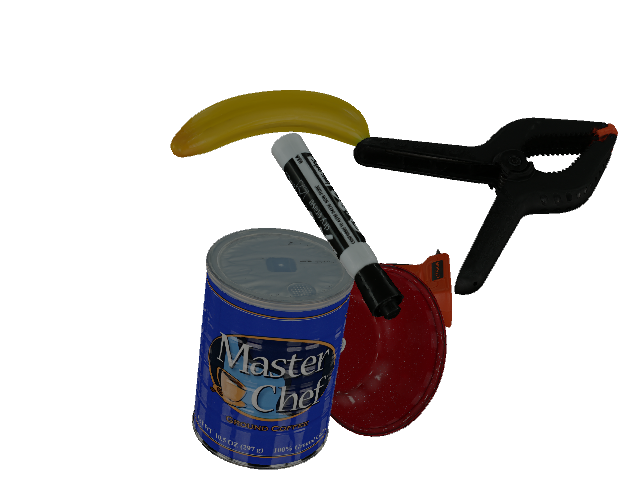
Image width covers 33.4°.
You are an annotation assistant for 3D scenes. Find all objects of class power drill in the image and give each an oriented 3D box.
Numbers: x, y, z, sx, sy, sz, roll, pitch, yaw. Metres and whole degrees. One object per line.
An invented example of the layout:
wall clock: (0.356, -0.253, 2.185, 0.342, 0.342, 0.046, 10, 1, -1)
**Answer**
power drill: (0.057, 0.063, 1.233, 0.188, 0.057, 0.184, 1, 28, 6)

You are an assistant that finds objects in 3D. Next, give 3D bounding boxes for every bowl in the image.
bowl: (0.034, 0.097, 0.976, 0.162, 0.162, 0.055, 0, -10, 42)

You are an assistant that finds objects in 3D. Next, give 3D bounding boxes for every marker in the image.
marker: (0.009, -0.008, 0.568, 0.020, 0.121, 0.020, -25, -28, -14)

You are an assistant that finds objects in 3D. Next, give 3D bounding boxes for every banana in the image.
banana: (-0.038, -0.104, 0.946, 0.197, 0.069, 0.037, -1, -42, -19)

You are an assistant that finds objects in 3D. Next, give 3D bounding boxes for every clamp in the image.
clamp: (0.151, -0.042, 0.840, 0.209, 0.165, 0.036, -15, -37, -15)

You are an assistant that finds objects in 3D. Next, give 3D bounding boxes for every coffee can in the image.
coffee can: (-0.036, 0.076, 0.762, 0.102, 0.140, 0.103, 6, 28, -4)
